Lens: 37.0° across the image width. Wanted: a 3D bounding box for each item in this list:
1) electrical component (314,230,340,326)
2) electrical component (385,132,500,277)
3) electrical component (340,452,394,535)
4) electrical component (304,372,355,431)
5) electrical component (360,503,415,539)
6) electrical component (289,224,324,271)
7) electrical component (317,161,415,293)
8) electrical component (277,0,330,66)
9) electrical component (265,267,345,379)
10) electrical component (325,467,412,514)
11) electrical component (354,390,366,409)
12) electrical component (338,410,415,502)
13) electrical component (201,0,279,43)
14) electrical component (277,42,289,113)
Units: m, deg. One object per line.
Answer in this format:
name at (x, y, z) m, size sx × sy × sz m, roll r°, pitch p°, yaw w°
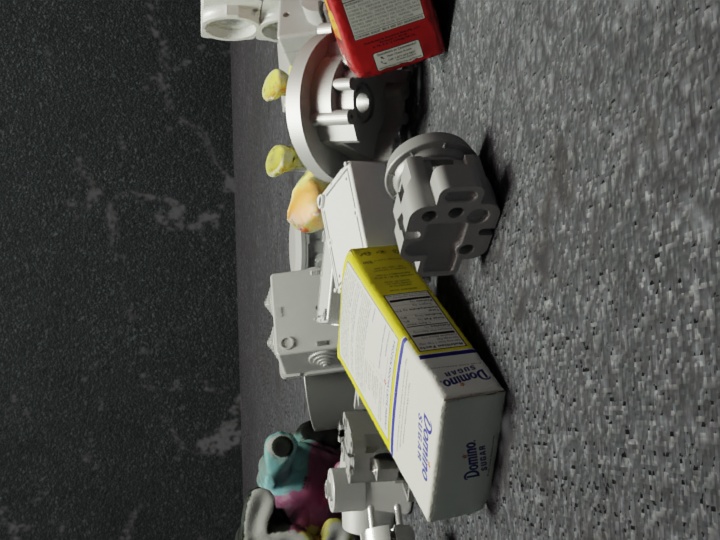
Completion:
electrical component at (0.000, 0.000, 0.897) m, size 0.062 × 0.061 × 0.096 m, roll 163°, pitch 113°, yaw -79°
electrical component at (0.046, -0.043, 0.630) m, size 0.078 × 0.058 × 0.057 m, roll 102°, pitch 160°, yaw -50°
electrical component at (0.004, 0.176, 0.919) m, size 0.079 × 0.044 × 0.077 m, roll -147°, pitch 56°, yaw -78°
electrical component at (-0.029, 0.105, 1.038) m, size 0.099 × 0.064 × 0.099 m, roll 179°, pitch 90°, yaw -80°
electrical component at (0.020, 0.194, 0.723) m, size 0.047 × 0.083 × 0.075 m, roll 106°, pitch 160°, yaw -59°
electrical component at (-0.048, -0.025, 1.169) m, size 0.080 × 0.051 × 0.080 m, roll 179°, pitch 90°, yaw -80°
electrical component at (0.014, -0.025, 0.788) m, size 0.061 × 0.061 × 0.096 m, roll 133°, pitch 131°, yaw -56°
electrical component at (-0.027, -0.212, 0.874) m, size 0.075 × 0.083 × 0.047 m, roll 66°, pitch -159°, yaw -59°
electrical component at (-0.035, 0.044, 0.973) m, size 0.048 × 0.100 × 0.099 m, roll 80°, pitch -178°, yaw -60°
electrical component at (0.005, 0.173, 0.853) m, size 0.044 × 0.065 × 0.044 m, roll 179°, pitch 90°, yaw -80°
electrical component at (0.017, 0.069, 0.843) m, size 0.063 × 0.042 × 0.081 m, roll -102°, pitch 16°, yaw -53°
electrical component at (0.018, 0.127, 0.783) m, size 0.081 × 0.064 × 0.042 m, roll -110°, pitch 22°, yaw -62°
electrical component at (-0.066, -0.242, 0.961) m, size 0.089 × 0.150 × 0.061 m, roll 135°, pitch 134°, yaw -76°
electrical component at (-0.055, -0.239, 1.165) m, size 0.108 × 0.056 × 0.108 m, roll 110°, pitch 157°, yaw -63°
